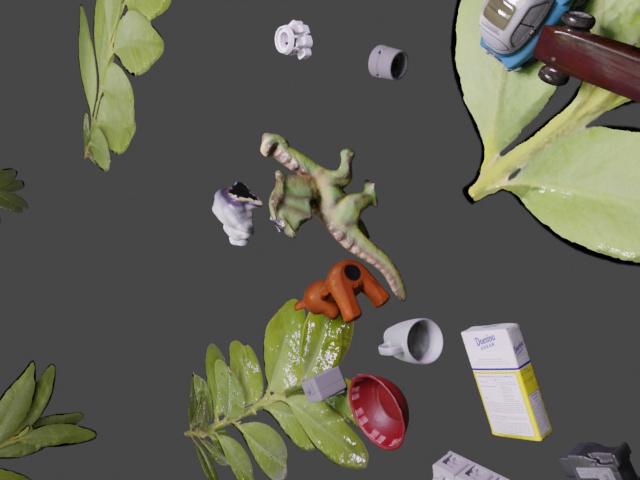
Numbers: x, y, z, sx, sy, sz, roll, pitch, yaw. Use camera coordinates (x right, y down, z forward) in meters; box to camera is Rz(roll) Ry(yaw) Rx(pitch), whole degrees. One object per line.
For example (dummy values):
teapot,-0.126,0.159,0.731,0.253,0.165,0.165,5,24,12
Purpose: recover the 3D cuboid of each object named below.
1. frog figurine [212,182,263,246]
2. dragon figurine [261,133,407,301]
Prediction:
frog figurine,-0.232,-0.059,1.374,0.138,0.124,0.157,31,115,19
dragon figurine,0.003,-0.049,0.976,0.120,0.244,0.416,-47,62,43
